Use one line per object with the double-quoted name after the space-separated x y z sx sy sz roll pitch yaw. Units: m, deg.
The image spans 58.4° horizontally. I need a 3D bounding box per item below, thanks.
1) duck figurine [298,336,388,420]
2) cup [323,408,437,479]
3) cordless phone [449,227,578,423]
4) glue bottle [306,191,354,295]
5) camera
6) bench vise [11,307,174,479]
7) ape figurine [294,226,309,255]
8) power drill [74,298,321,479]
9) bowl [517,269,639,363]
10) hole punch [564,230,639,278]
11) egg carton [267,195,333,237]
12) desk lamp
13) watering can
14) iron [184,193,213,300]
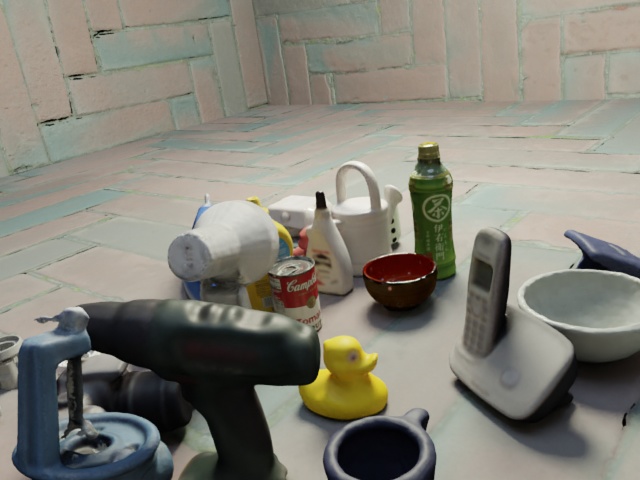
0.023 0.150 0.657 0.104 0.086 0.077 -1 22 18 "duck figurine"
0.060 0.206 0.485 0.091 0.095 0.118 9 27 38 "cup"
0.206 0.087 0.620 0.094 0.185 0.147 -16 22 -21 "cordless phone"
0.008 0.003 0.925 0.077 0.173 0.037 5 24 29 "glue bottle"
-0.219 0.184 0.632 0.136 0.101 0.143 -7 21 2 "camera"
-0.218 0.180 0.471 0.121 0.220 0.208 0 22 18 "bench vise"
-0.015 0.019 1.008 0.076 0.092 0.077 -13 21 -14 "ape figurine"
-0.108 0.148 0.534 0.229 0.209 0.075 -5 21 6 "power drill"
0.327 0.101 0.699 0.167 0.075 0.167 -6 21 3 "bowl"
0.413 0.031 0.830 0.101 0.091 0.108 -7 21 1 "hole punch"
-0.044 -0.050 1.231 0.149 0.069 0.107 7 25 33 "egg carton"
-0.125 0.069 0.742 0.117 0.214 0.203 -3 21 13 "desk lamp"
0.074 -0.046 1.002 0.100 0.194 0.173 4 24 28 "watering can"
-0.194 0.014 1.011 0.118 0.141 0.258 -9 21 -4 "iron"
